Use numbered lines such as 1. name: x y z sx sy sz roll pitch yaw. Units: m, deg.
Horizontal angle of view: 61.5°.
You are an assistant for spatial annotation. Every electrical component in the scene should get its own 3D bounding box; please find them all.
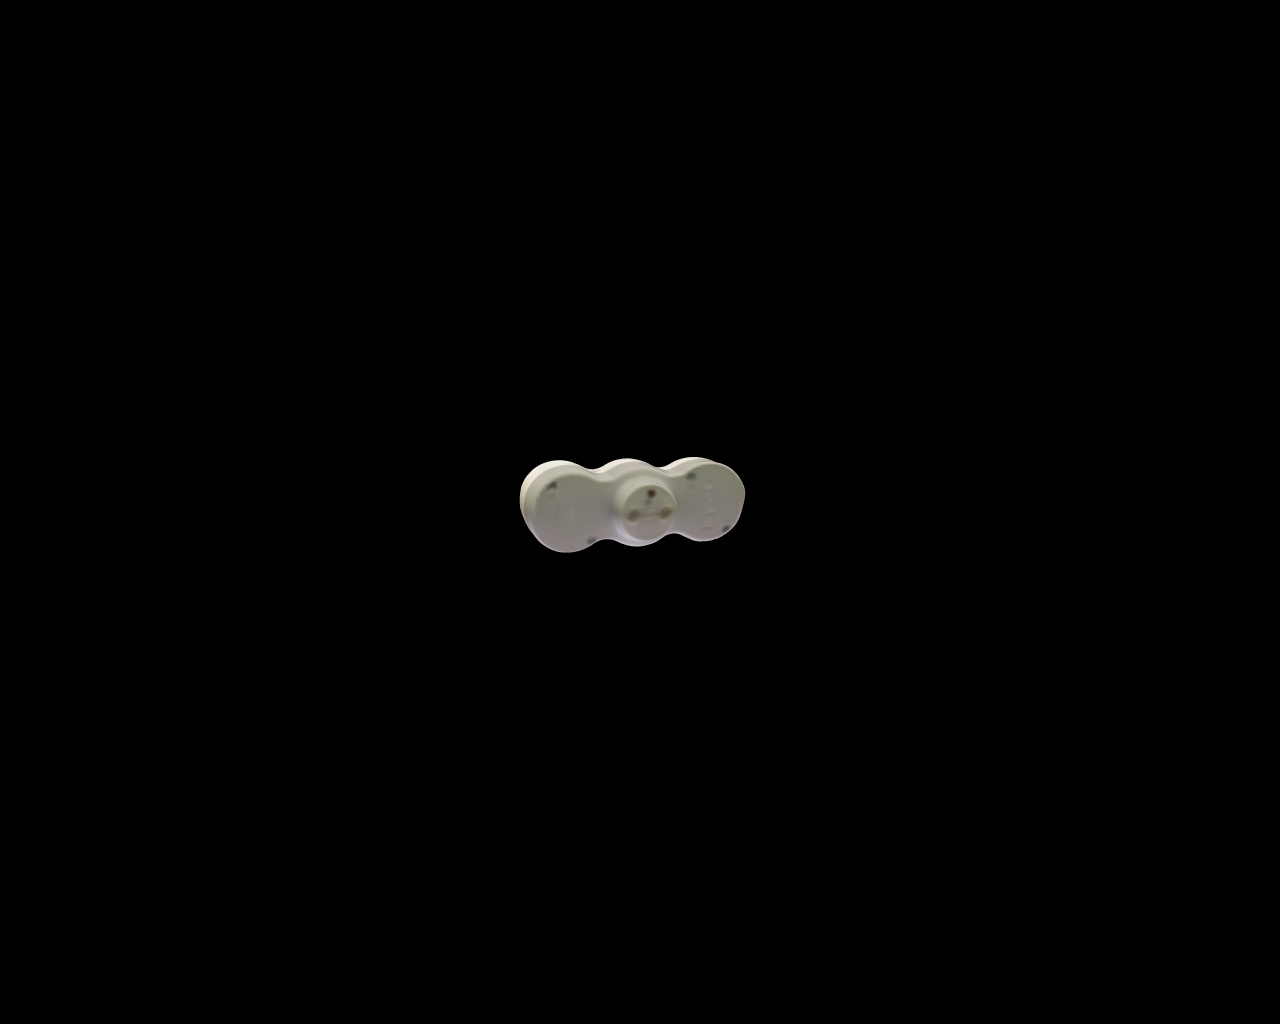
1. electrical component: 0.001 -0.003 0.650 0.138 0.052 0.074 -3 12 -16
